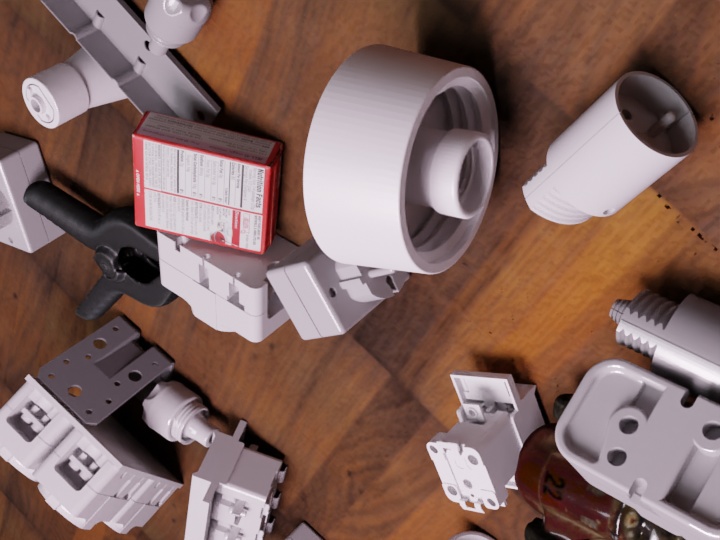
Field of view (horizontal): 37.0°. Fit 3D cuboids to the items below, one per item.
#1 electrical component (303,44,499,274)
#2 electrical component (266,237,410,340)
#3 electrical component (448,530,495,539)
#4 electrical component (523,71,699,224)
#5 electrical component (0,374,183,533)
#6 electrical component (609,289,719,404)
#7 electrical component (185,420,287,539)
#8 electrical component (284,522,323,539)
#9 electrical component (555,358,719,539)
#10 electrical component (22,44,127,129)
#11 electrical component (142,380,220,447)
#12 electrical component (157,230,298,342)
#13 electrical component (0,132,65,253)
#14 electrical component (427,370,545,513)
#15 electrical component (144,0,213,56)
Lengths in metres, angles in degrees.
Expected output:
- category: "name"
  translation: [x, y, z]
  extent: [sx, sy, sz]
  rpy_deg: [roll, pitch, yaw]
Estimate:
- category: "electrical component"
  translation: [0.028, -0.049, 0.511]
  extent: [0.060, 0.108, 0.108]
  rpy_deg: [14, 129, 30]
- category: "electrical component"
  translation: [0.000, 0.000, 0.609]
  extent: [0.077, 0.066, 0.047]
  rpy_deg: [-13, 110, 49]
- category: "electrical component"
  translation: [0.072, 0.208, 0.722]
  extent: [0.045, 0.045, 0.055]
  rpy_deg: [34, 139, 21]
- category: "electrical component"
  translation: [0.107, -0.047, 0.481]
  extent: [0.043, 0.043, 0.081]
  rpy_deg: [48, 142, 4]
- category: "electrical component"
  translation: [-0.228, 0.160, 0.900]
  extent: [0.105, 0.060, 0.186]
  rpy_deg: [40, 171, 14]
- category: "electrical component"
  translation: [0.155, 0.035, 0.500]
  extent: [0.081, 0.043, 0.043]
  rpy_deg: [27, 136, 27]
- category: "electrical component"
  translation: [-0.101, 0.190, 0.863]
  extent: [0.063, 0.078, 0.121]
  rpy_deg: [19, 136, 4]
- category: "electrical component"
  translation: [-0.051, 0.255, 0.857]
  extent: [0.066, 0.077, 0.047]
  rpy_deg: [41, 141, 13]
- category: "electrical component"
  translation: [0.145, 0.088, 0.494]
  extent: [0.095, 0.053, 0.059]
  rpy_deg: [26, 169, 34]
- category: "electrical component"
  translation: [-0.184, -0.119, 0.697]
  extent: [0.044, 0.065, 0.044]
  rpy_deg: [26, 136, 29]
- category: "electrical component"
  translation: [-0.141, 0.119, 0.865]
  extent: [0.062, 0.043, 0.043]
  rpy_deg: [30, 137, 23]
- category: "electrical component"
  translation: [-0.085, 0.002, 0.708]
  extent: [0.089, 0.050, 0.055]
  rpy_deg: [30, 137, 25]
- category: "electrical component"
  translation: [-0.284, -0.052, 0.842]
  extent: [0.047, 0.076, 0.083]
  rpy_deg: [17, 131, 35]
- category: "electrical component"
  translation: [0.075, 0.100, 0.617]
  extent: [0.042, 0.064, 0.081]
  rpy_deg: [-2, 118, 45]
- category: "electrical component"
  translation: [-0.109, -0.146, 0.626]
  extent: [0.035, 0.035, 0.061]
  rpy_deg: [50, 144, 1]
